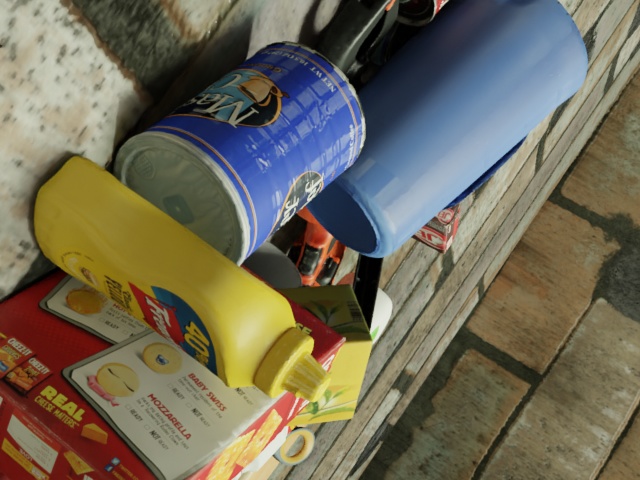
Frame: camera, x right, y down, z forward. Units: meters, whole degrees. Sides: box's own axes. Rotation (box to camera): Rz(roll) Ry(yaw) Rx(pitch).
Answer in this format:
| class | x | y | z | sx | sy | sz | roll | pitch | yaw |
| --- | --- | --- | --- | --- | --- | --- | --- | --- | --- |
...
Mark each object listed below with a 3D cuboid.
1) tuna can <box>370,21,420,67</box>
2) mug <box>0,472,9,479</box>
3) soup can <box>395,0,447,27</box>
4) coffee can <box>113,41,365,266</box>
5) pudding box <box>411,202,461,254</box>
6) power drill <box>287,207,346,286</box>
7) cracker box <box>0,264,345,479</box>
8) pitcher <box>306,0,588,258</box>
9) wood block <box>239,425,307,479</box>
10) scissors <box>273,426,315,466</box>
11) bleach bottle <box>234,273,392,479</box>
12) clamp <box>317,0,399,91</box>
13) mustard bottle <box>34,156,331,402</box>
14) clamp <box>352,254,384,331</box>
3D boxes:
| class | x | y | z | sx | sy | sz | roll | pitch | yaw |
| --- | --- | --- | --- | --- | --- | --- | --- | --- | --- |
| tuna can | 0.065 | -0.189 | 0.912 | 0.086 | 0.034 | 0.086 | -51 | 164 | -21 |
| mug | -0.201 | 0.156 | 0.704 | 0.081 | 0.093 | 0.117 | -57 | -163 | -20 |
| soup can | 0.090 | -0.227 | 0.843 | 0.102 | 0.068 | 0.068 | -50 | 164 | -24 |
| coffee can | -0.049 | -0.054 | 0.694 | 0.140 | 0.103 | 0.103 | -44 | 160 | -41 |
| pudding box | 0.098 | -0.036 | 1.180 | 0.039 | 0.113 | 0.090 | -56 | 165 | -15 |
| power drill | -0.006 | 0.001 | 0.982 | 0.188 | 0.057 | 0.184 | 106 | 6 | -53 |
| cracker box | -0.109 | 0.085 | 0.677 | 0.213 | 0.164 | 0.072 | -36 | 157 | -52 |
| pitcher | 0.097 | -0.093 | 0.872 | 0.242 | 0.149 | 0.145 | -44 | -172 | -20 |
| wood block | -0.084 | 0.212 | 1.167 | 0.206 | 0.090 | 0.091 | -52 | 163 | -17 |
| scissors | -0.066 | 0.210 | 1.083 | 0.201 | 0.016 | 0.096 | -23 | 123 | -39 |
| bleach bottle | -0.025 | 0.143 | 1.042 | 0.250 | 0.068 | 0.103 | -47 | 170 | -35 |
| clamp | 0.011 | -0.133 | 0.830 | 0.120 | 0.039 | 0.172 | -51 | 171 | -35 |
| mustard bottle | -0.075 | 0.032 | 0.616 | 0.058 | 0.192 | 0.096 | -50 | 163 | -25 |
| clamp | 0.054 | -0.004 | 1.048 | 0.210 | 0.036 | 0.165 | -74 | 175 | -69 |
